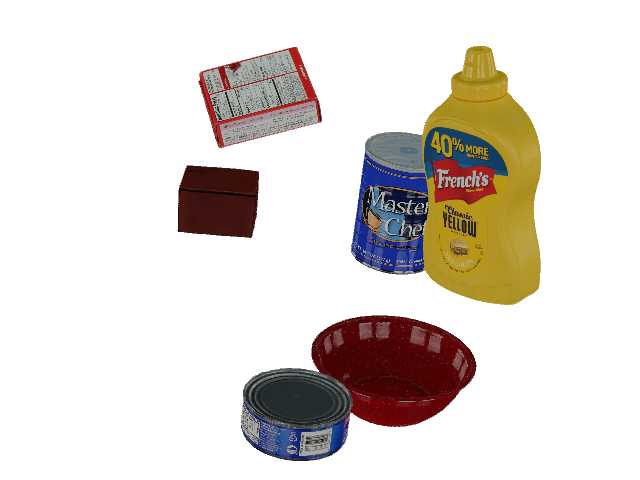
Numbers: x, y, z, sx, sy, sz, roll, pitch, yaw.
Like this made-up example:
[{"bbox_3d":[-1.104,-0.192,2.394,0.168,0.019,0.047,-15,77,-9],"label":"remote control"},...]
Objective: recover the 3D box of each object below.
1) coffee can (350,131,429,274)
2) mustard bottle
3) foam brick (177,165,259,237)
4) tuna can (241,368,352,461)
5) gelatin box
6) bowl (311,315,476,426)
[{"bbox_3d":[0.095,-0.045,1.271,0.102,0.140,0.103,5,28,-3],"label":"coffee can"},{"bbox_3d":[0.121,-0.051,0.806,0.058,0.192,0.096,-24,32,-36],"label":"mustard bottle"},{"bbox_3d":[-0.102,-0.040,1.082,0.078,0.051,0.053,5,31,1],"label":"foam brick"},{"bbox_3d":[-0.019,0.135,0.833,0.086,0.034,0.086,5,23,-2],"label":"tuna can"},{"bbox_3d":[-0.051,-0.119,0.884,0.089,0.073,0.030,-16,-43,-4],"label":"gelatin box"},{"bbox_3d":[0.070,0.135,1.053,0.162,0.055,0.162,3,25,-2],"label":"bowl"}]
